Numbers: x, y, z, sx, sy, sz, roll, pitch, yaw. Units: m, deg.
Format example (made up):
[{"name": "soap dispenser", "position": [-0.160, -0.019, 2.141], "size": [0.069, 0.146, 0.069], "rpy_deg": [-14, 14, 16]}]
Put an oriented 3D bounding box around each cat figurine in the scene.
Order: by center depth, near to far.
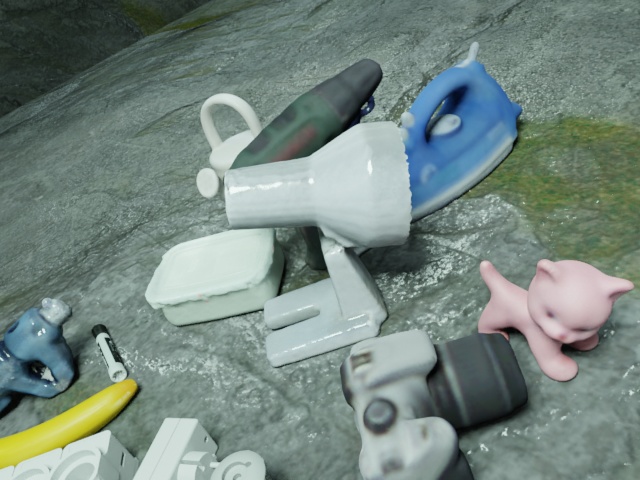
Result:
[{"name": "cat figurine", "position": [0.190, 0.052, 0.485], "size": [0.067, 0.118, 0.127], "rpy_deg": [-40, 37, -24]}]

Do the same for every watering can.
[{"name": "watering can", "position": [-0.109, -0.116, 0.824], "size": [0.100, 0.194, 0.173], "rpy_deg": [-13, 35, 14]}]

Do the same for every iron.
[{"name": "iron", "position": [0.158, -0.145, 0.756], "size": [0.118, 0.142, 0.259], "rpy_deg": [17, 50, 44]}]

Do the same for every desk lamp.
[{"name": "desk lamp", "position": [0.005, 0.002, 0.575], "size": [0.203, 0.214, 0.117], "rpy_deg": [-20, 34, 4]}]

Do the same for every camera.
[{"name": "camera", "position": [0.093, 0.126, 0.453], "size": [0.136, 0.101, 0.143], "rpy_deg": [-19, 34, 6]}]

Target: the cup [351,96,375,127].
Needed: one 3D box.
[{"name": "cup", "position": [0.040, -0.174, 0.908], "size": [0.118, 0.095, 0.091], "rpy_deg": [-24, 34, -2]}]

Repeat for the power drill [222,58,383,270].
[{"name": "power drill", "position": [0.006, -0.077, 0.689], "size": [0.230, 0.209, 0.075], "rpy_deg": [-34, 35, -17]}]

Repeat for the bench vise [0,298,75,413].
[{"name": "bench vise", "position": [-0.405, 0.112, 0.654], "size": [0.121, 0.220, 0.208], "rpy_deg": [17, 50, 44]}]
